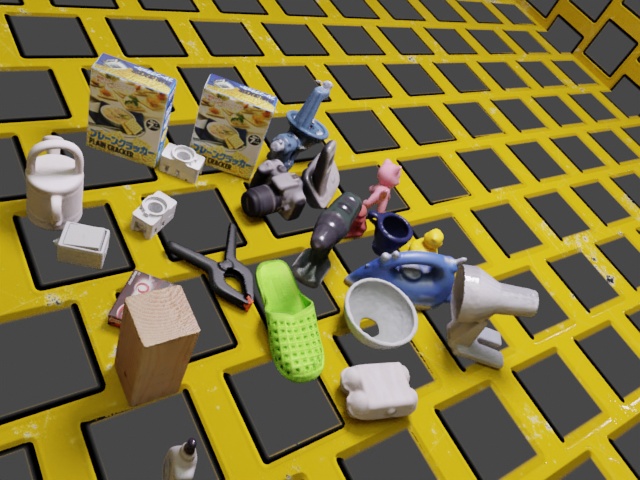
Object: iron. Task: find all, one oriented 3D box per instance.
[{"bbox_3d":[0.197,0.069,1.287,0.259,0.141,0.118,8,49,-20],"label":"iron"}]

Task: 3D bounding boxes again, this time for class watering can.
[{"bbox_3d":[-0.500,-0.121,1.075,0.101,0.194,0.172,-24,65,-38],"label":"watering can"}]

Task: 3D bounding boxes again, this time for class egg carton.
[{"bbox_3d":[0.113,0.292,1.102,0.151,0.069,0.107,1,51,-25],"label":"egg carton"}]

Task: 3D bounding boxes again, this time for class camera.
[{"bbox_3d":[-0.117,-0.115,1.323,0.137,0.100,0.143,-20,62,-37],"label":"camera"}]

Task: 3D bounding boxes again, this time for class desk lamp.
[{"bbox_3d":[0.353,0.159,1.234,0.203,0.213,0.118,19,46,-10],"label":"desk lamp"}]

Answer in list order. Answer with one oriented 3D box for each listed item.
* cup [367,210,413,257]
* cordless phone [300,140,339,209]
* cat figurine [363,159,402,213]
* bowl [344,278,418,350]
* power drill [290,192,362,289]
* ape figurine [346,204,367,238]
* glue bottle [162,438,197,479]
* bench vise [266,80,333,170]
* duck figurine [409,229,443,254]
[{"bbox_3d":[0.151,-0.012,1.368,0.117,0.095,0.092,35,45,6],"label":"cup"},{"bbox_3d":[0.017,-0.179,1.385,0.094,0.185,0.148,27,45,-1],"label":"cordless phone"},{"bbox_3d":[0.171,-0.146,1.478,0.067,0.117,0.128,25,45,-4],"label":"cat figurine"},{"bbox_3d":[0.117,0.168,1.209,0.168,0.074,0.167,14,47,-15],"label":"bowl"},{"bbox_3d":[0.011,0.004,1.205,0.075,0.208,0.230,31,45,3],"label":"power drill"},{"bbox_3d":[0.081,-0.049,1.369,0.078,0.092,0.076,32,45,4],"label":"ape figurine"},{"bbox_3d":[-0.203,0.331,0.842,0.037,0.173,0.078,7,49,-21],"label":"glue bottle"},{"bbox_3d":[-0.035,-0.281,1.423,0.121,0.219,0.207,25,45,-3],"label":"bench vise"},{"bbox_3d":[0.269,0.013,1.410,0.077,0.086,0.105,34,45,5],"label":"duck figurine"}]
